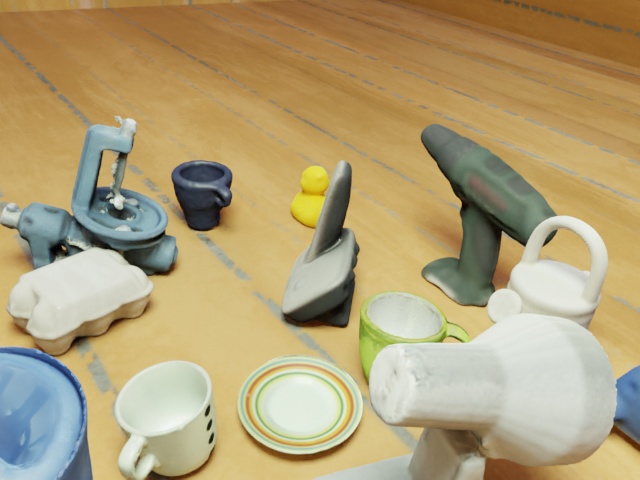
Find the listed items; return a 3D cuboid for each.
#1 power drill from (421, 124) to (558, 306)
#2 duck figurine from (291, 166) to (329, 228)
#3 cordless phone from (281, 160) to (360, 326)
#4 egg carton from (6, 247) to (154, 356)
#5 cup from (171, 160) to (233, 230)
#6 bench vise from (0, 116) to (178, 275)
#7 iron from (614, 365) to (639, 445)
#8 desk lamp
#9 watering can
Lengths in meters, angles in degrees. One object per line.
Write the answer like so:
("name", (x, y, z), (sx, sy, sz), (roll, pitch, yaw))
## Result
("power drill", (0.205, -0.026, 0.781), (0.076, 0.208, 0.228), (-18, 39, -32))
("duck figurine", (-0.007, -0.077, 0.944), (0.078, 0.086, 0.104), (-6, 34, -17))
("cordless phone", (0.007, 0.003, 0.725), (0.094, 0.185, 0.147), (6, 32, 1))
("egg carton", (-0.283, 0.068, 0.683), (0.107, 0.069, 0.151), (28, 38, 31))
("cup", (-0.172, -0.059, 0.880), (0.092, 0.095, 0.117), (-24, 42, -38))
("bench vise", (-0.289, -0.044, 0.718), (0.208, 0.220, 0.121), (-11, 36, -25))
("iron", (0.415, 0.139, 0.616), (0.259, 0.141, 0.118), (-17, 38, -32))
("desk lamp", (0.107, 0.161, 0.462), (0.204, 0.214, 0.117), (-6, 34, -19))
("watering can", (0.263, 0.066, 0.657), (0.100, 0.194, 0.173), (24, 36, 26))
